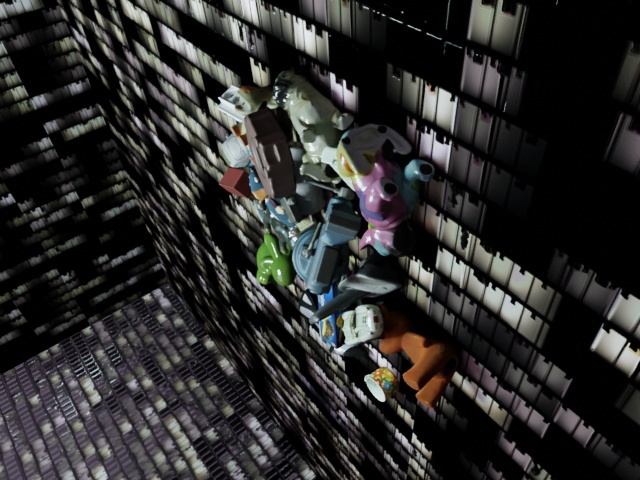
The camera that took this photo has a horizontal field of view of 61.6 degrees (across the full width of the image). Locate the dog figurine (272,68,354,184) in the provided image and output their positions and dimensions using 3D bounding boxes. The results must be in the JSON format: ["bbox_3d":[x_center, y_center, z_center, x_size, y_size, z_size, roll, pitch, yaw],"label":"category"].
[{"bbox_3d":[-0.015,-0.214,1.013,0.172,0.121,0.191,91,156,-45],"label":"dog figurine"}]

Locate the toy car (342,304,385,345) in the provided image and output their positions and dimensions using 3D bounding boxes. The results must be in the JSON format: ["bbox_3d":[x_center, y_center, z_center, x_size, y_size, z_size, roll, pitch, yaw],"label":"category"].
[{"bbox_3d":[0.087,0.181,1.136,0.201,0.056,0.073,134,133,-69],"label":"toy car"}]

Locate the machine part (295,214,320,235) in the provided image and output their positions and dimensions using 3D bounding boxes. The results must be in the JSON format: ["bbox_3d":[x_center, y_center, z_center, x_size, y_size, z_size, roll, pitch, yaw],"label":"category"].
[{"bbox_3d":[-0.051,-0.079,1.270,0.084,0.039,0.139,-38,79,47],"label":"machine part"}]

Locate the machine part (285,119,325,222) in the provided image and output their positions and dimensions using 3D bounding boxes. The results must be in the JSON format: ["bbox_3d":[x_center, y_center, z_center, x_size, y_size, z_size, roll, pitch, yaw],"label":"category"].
[{"bbox_3d":[-0.037,-0.140,1.140,0.079,0.079,0.242,35,146,43],"label":"machine part"}]

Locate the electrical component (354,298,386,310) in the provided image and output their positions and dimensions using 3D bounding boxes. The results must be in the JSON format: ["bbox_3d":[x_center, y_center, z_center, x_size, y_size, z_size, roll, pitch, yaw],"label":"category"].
[{"bbox_3d":[0.116,0.161,1.224,0.075,0.048,0.119,-2,115,63],"label":"electrical component"}]

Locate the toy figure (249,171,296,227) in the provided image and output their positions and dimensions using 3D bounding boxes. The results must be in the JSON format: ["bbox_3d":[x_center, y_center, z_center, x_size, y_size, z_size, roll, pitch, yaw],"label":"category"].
[{"bbox_3d":[-0.106,-0.094,1.222,0.154,0.058,0.064,41,171,-3],"label":"toy figure"}]

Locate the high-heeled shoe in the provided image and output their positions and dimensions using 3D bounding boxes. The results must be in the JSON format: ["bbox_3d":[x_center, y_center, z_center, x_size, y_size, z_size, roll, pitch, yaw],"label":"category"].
[{"bbox_3d":[0.039,0.221,1.459,0.249,0.086,0.145,13,99,37],"label":"high-heeled shoe"}]

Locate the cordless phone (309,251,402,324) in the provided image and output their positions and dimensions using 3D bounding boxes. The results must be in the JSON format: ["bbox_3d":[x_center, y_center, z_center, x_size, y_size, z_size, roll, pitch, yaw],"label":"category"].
[{"bbox_3d":[0.063,0.109,1.096,0.088,0.184,0.146,58,157,4],"label":"cordless phone"}]

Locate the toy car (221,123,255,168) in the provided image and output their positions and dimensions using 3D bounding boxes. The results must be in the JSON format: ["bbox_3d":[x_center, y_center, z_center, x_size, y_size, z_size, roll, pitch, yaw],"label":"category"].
[{"bbox_3d":[-0.191,-0.226,1.314,0.109,0.103,0.162,62,154,-3],"label":"toy car"}]

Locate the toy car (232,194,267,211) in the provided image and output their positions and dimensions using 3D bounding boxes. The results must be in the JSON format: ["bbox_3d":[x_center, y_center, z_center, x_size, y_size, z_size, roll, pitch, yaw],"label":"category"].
[{"bbox_3d":[-0.153,-0.120,1.380,0.202,0.089,0.053,26,140,50],"label":"toy car"}]

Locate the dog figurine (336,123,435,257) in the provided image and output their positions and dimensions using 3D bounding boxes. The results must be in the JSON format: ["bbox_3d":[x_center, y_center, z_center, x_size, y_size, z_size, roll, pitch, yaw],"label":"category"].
[{"bbox_3d":[0.099,-0.070,0.922,0.192,0.108,0.219,49,157,21],"label":"dog figurine"}]

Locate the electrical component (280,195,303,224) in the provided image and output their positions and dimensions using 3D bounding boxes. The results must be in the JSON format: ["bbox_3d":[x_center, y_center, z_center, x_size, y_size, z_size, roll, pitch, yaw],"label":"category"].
[{"bbox_3d":[-0.059,-0.064,1.142,0.063,0.021,0.094,64,162,-2],"label":"electrical component"}]

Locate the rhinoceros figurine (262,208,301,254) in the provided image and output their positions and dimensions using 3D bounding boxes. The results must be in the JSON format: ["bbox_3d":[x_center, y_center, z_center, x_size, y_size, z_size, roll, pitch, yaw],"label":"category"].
[{"bbox_3d":[-0.071,-0.025,1.359,0.190,0.073,0.112,46,144,31],"label":"rhinoceros figurine"}]

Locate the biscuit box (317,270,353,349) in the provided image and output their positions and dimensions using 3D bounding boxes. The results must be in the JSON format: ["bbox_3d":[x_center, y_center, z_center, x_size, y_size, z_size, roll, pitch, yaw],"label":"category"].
[{"bbox_3d":[0.035,0.153,1.241,0.059,0.063,0.202,28,135,42],"label":"biscuit box"}]

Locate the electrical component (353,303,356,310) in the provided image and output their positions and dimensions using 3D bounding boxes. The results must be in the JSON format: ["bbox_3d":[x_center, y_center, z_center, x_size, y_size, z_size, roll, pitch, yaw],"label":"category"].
[{"bbox_3d":[0.073,0.143,1.297,0.102,0.045,0.078,47,174,29],"label":"electrical component"}]

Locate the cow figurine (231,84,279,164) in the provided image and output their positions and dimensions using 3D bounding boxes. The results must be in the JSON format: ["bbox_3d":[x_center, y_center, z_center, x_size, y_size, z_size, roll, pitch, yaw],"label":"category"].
[{"bbox_3d":[-0.122,-0.246,1.156,0.086,0.127,0.194,46,169,43],"label":"cow figurine"}]

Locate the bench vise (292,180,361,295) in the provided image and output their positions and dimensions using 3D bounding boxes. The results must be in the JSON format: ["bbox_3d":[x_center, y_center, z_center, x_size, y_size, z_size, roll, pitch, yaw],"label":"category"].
[{"bbox_3d":[0.008,-0.002,1.119,0.241,0.129,0.223,-178,93,-79],"label":"bench vise"}]

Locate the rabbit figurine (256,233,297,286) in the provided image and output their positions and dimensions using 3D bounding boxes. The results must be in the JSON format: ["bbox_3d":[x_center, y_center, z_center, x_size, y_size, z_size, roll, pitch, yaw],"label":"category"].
[{"bbox_3d":[-0.100,0.056,1.451,0.170,0.121,0.159,-138,47,-64],"label":"rabbit figurine"}]

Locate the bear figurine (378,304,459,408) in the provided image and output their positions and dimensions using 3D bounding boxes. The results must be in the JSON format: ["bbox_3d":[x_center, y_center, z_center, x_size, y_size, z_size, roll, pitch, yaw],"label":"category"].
[{"bbox_3d":[0.174,0.222,1.084,0.196,0.132,0.120,25,157,42],"label":"bear figurine"}]

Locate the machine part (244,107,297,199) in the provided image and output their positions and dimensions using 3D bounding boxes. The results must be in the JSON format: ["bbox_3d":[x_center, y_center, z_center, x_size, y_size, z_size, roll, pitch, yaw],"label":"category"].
[{"bbox_3d":[-0.100,-0.167,1.057,0.179,0.056,0.179,161,89,-79],"label":"machine part"}]
